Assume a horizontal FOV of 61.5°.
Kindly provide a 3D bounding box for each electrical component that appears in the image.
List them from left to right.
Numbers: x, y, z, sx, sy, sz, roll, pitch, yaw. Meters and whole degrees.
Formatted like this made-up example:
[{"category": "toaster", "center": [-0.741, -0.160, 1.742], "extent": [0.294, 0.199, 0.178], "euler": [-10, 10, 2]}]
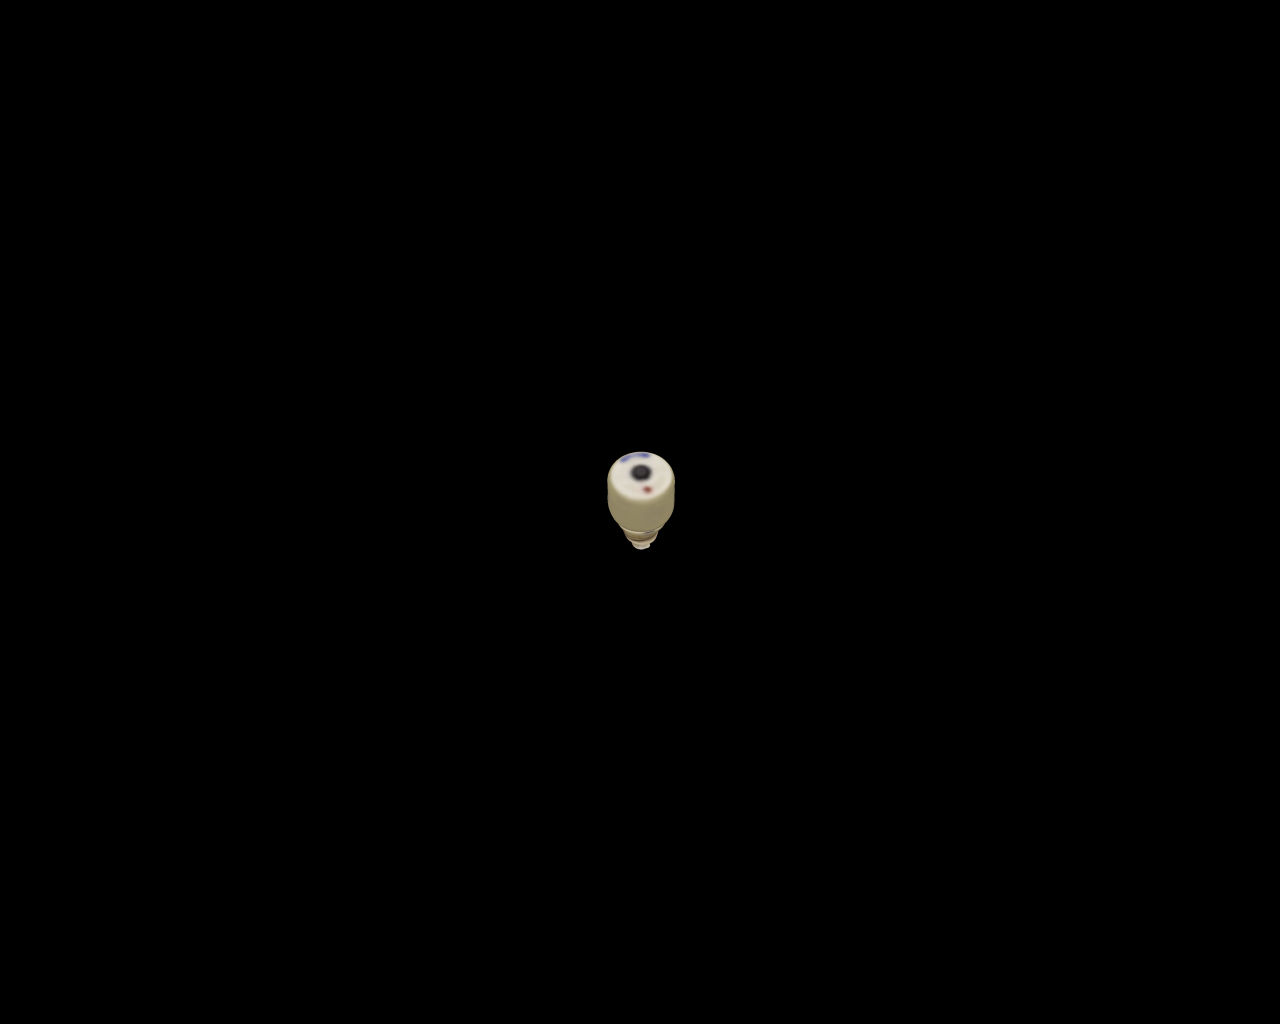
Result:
[{"category": "electrical component", "center": [0.001, -0.003, 0.650], "extent": [0.040, 0.040, 0.078], "euler": [0, -36, 0]}]
